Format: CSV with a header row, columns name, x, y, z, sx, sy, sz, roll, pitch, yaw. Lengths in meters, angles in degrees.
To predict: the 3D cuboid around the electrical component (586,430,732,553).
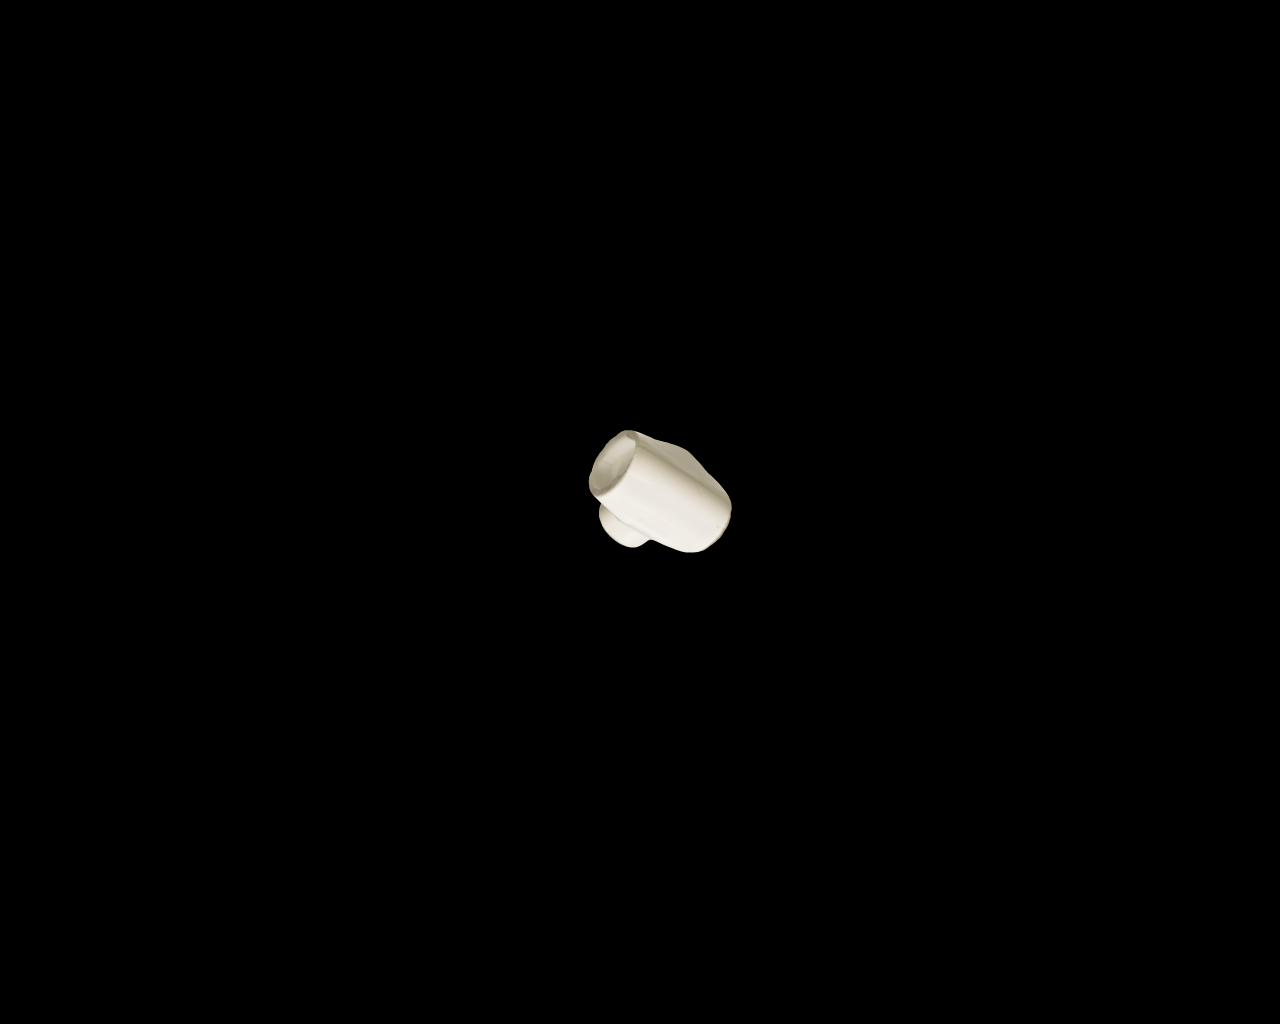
name,x,y,z,sx,sy,sz,roll,pitch,yaw
electrical component,0.001,-0.003,0.650,0.077,0.043,0.079,31,-50,-30
